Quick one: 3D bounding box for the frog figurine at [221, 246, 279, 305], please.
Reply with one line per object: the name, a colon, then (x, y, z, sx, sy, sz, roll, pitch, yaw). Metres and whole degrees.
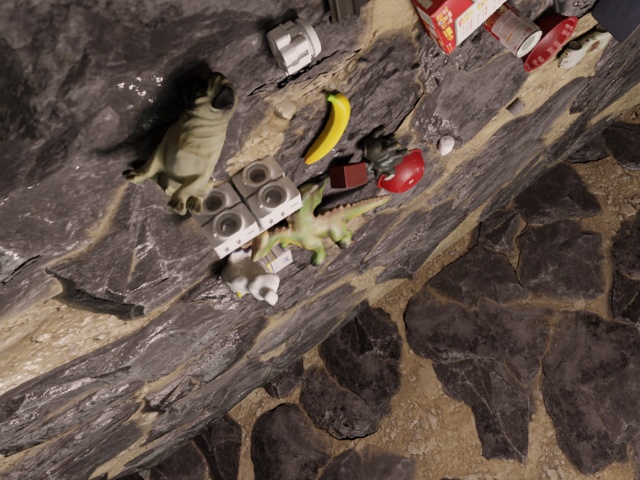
frog figurine: (-0.160, 0.100, 1.247, 0.122, 0.161, 0.136, -39, 161, 10)

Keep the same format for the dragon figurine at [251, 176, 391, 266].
dragon figurine: (0.004, -0.064, 1.264, 0.413, 0.124, 0.238, -35, 153, -12)
